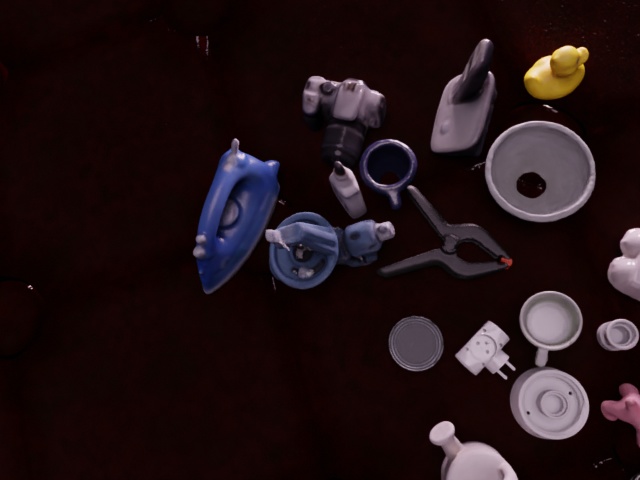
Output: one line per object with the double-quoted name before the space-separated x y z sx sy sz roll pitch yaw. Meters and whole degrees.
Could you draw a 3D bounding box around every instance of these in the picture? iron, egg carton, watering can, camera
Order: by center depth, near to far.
"watering can" 0.214 0.334 0.783 0.172 0.194 0.101 32 84 14
"egg carton" 0.519 0.053 0.864 0.150 0.069 0.107 25 82 13
"iron" -0.161 -0.039 0.955 0.118 0.141 0.258 17 80 13
"camera" 0.030 -0.202 0.983 0.143 0.101 0.137 14 80 12

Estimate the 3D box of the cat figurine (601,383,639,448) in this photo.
"cat figurine" 0.475 0.262 0.799 0.127 0.118 0.067 41 86 15

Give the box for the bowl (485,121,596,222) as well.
"bowl" 0.347 -0.101 0.924 0.167 0.075 0.167 -2 77 9

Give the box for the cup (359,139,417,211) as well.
"cup" 0.118 -0.096 0.948 0.091 0.095 0.118 -13 75 6

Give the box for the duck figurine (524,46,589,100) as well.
"duck figurine" 0.396 -0.286 0.953 0.104 0.086 0.077 -22 75 4

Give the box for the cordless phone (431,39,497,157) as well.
"cordless phone" 0.233 -0.221 0.912 0.094 0.185 0.148 11 79 12

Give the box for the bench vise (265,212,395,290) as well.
"bench vise" 0.002 -0.007 0.881 0.207 0.220 0.121 -31 74 1

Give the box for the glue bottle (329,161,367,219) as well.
"glue bottle" 0.040 -0.090 0.918 0.037 0.173 0.078 -32 74 1
